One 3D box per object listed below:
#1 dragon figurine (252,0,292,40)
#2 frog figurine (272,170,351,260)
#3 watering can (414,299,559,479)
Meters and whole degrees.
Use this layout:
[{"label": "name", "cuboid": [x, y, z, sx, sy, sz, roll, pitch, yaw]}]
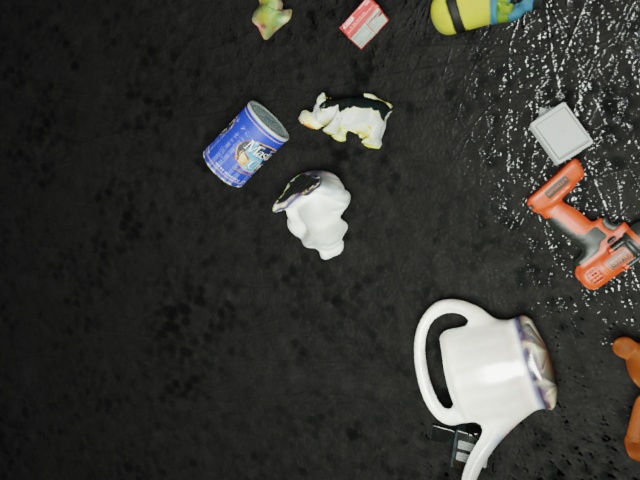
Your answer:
[{"label": "dragon figurine", "cuboid": [-0.077, -0.596, 0.979, 0.243, 0.123, 0.406, 17, 102, 1]}, {"label": "frog figurine", "cuboid": [0.003, -0.049, 0.981, 0.136, 0.125, 0.157, -36, 118, 11]}, {"label": "watering can", "cuboid": [0.285, 0.264, 0.867, 0.223, 0.103, 0.352, -17, 74, 20]}]
